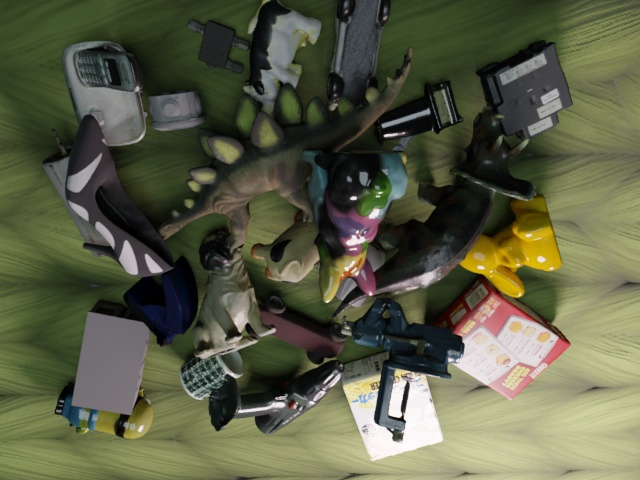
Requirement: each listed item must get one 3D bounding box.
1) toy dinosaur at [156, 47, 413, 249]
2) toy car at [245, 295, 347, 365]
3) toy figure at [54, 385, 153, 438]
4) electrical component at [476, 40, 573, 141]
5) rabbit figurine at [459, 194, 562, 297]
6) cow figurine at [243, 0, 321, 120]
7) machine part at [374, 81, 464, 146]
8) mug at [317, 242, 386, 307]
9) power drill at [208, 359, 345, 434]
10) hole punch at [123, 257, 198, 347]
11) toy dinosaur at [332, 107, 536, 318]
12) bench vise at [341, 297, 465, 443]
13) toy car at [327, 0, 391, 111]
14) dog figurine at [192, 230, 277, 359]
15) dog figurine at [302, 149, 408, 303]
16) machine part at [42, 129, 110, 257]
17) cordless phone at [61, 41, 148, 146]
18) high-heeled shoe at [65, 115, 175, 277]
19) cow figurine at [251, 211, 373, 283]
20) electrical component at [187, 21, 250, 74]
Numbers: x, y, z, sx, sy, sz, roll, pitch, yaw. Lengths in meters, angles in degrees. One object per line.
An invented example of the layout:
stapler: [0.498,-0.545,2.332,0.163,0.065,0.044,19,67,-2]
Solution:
toy dinosaur: [-0.059,-0.121,0.807,0.472,0.105,0.198,-26,131,10]
toy car: [-0.045,0.164,1.000,0.202,0.053,0.089,27,123,-19]
toy figure: [-0.414,0.333,1.034,0.180,0.089,0.082,15,119,-13]
electrical component: [0.321,-0.224,0.838,0.115,0.058,0.134,-23,115,9]
rabbit figurine: [0.321,0.013,0.937,0.173,0.122,0.162,-14,126,18]
cow figurine: [-0.072,-0.259,0.786,0.098,0.068,0.167,21,116,-16]
machine part: [0.149,-0.194,0.844,0.139,0.039,0.084,-22,106,3]
mug: [0.056,0.045,0.941,0.109,0.081,0.107,33,98,-14]
power drill: [-0.090,0.289,1.004,0.207,0.086,0.232,5,137,-42]
hole punch: [-0.252,0.099,0.917,0.092,0.142,0.115,-34,101,8]
toy dinosaur: [0.183,-0.009,0.831,0.131,0.192,0.405,38,85,-10]
bench vise: [0.133,0.228,0.949,0.224,0.129,0.240,11,82,1]
toy car: [0.055,-0.284,0.794,0.073,0.056,0.201,2,117,-12]
dog figurine: [-0.178,0.096,0.932,0.172,0.121,0.190,-30,72,28]
dog figurine: [0.047,-0.016,0.736,0.108,0.192,0.219,-9,104,-22]
machine part: [-0.366,-0.062,0.858,0.079,0.079,0.243,-18,115,5]
cordless phone: [-0.274,-0.196,0.737,0.089,0.184,0.146,-24,121,-33]
high-heeled shoe: [-0.283,-0.053,0.790,0.145,0.086,0.248,10,123,-3]
cow figurine: [-0.002,-0.003,0.880,0.195,0.127,0.085,-36,119,-21]
electrical component: [-0.154,-0.286,0.796,0.094,0.021,0.063,18,113,-12]
